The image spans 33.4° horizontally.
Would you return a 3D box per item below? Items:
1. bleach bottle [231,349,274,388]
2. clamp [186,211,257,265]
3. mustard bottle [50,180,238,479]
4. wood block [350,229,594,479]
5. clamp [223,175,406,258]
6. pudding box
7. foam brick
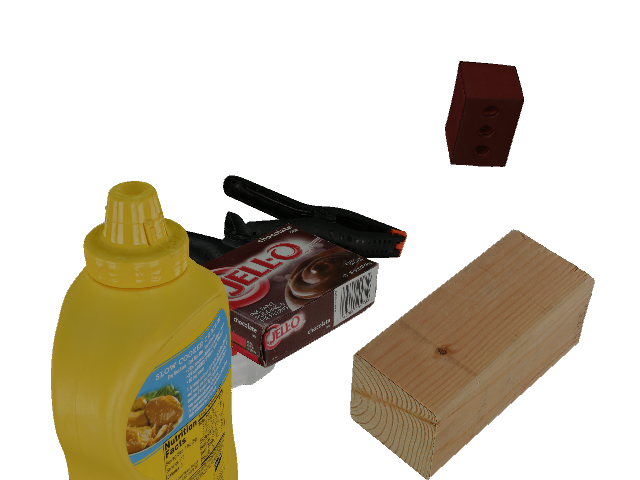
[{"bbox_3d":[-0.154,0.138,1.198,0.250,0.068,0.103,-11,31,-28],"label":"bleach bottle"},{"bbox_3d":[-0.070,0.010,0.939,0.172,0.039,0.120,24,28,33],"label":"clamp"},{"bbox_3d":[-0.073,0.065,0.452,0.058,0.192,0.096,14,31,24],"label":"mustard bottle"},{"bbox_3d":[0.129,0.091,0.906,0.205,0.090,0.091,-34,54,-30],"label":"wood block"},{"bbox_3d":[-0.005,-0.013,1.162,0.210,0.036,0.164,15,20,-10],"label":"clamp"},{"bbox_3d":[-0.030,0.035,0.732,0.090,0.039,0.113,25,35,37],"label":"pudding box"},{"bbox_3d":[0.144,-0.112,0.949,0.053,0.078,0.051,3,45,-4],"label":"foam brick"}]
